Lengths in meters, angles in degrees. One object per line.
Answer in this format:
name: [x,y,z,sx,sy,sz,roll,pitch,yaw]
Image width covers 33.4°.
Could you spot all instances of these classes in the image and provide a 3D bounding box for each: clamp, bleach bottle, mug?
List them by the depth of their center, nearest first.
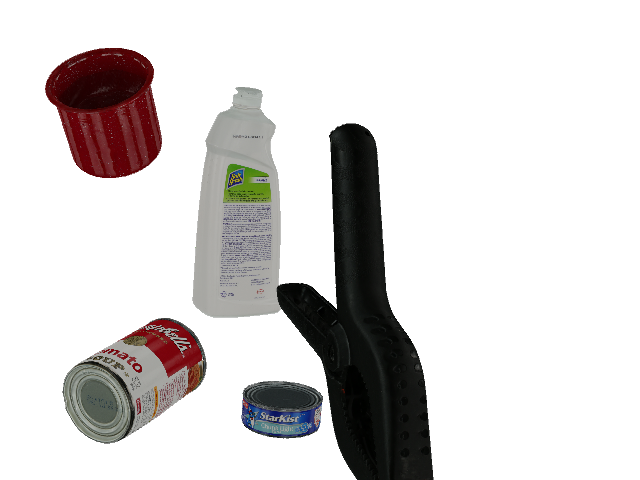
clamp: [0.023,0.051,0.589,0.036,0.210,0.165,-3,-44,-19]
mug: [-0.188,-0.117,0.944,0.093,0.081,0.117,-14,45,-8]
bleach bottle: [-0.084,-0.043,1.182,0.102,0.251,0.068,-3,19,-30]

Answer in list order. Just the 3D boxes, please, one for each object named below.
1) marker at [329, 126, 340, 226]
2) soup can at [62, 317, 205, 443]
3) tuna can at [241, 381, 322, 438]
marker: [0.019,-0.044,0.918,0.020,0.121,0.020,-2,37,1]
soup can: [-0.146,0.110,0.845,0.069,0.068,0.102,0,15,28]
tuna can: [-0.041,0.180,1.137,0.086,0.034,0.086,5,12,-1]
